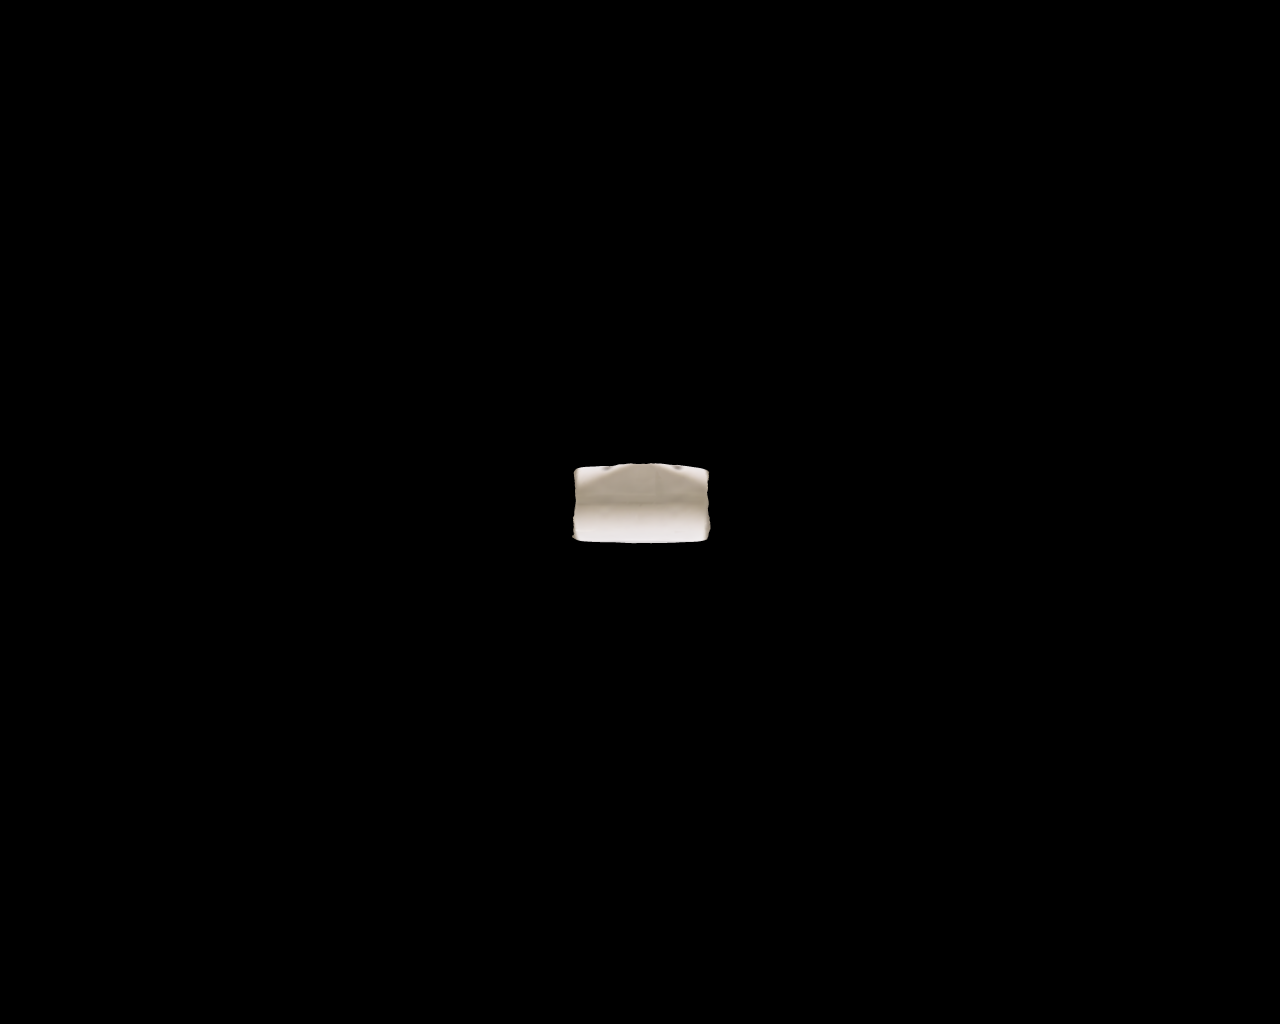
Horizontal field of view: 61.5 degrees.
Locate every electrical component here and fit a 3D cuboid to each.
[{"bbox_3d":[0.001,-0.003,0.650,0.077,0.044,0.079,0,-7,0],"label":"electrical component"}]
